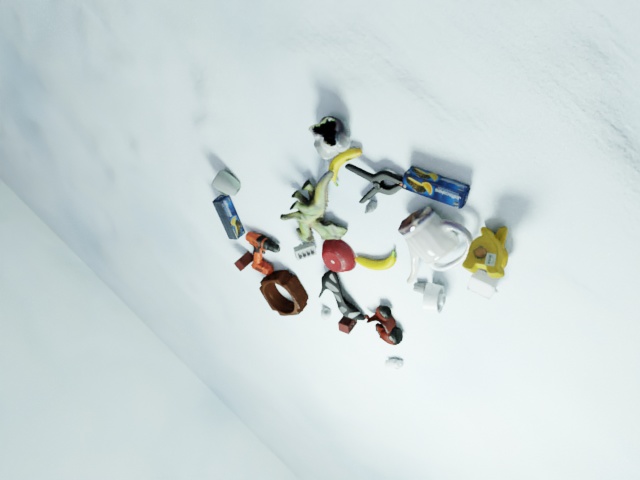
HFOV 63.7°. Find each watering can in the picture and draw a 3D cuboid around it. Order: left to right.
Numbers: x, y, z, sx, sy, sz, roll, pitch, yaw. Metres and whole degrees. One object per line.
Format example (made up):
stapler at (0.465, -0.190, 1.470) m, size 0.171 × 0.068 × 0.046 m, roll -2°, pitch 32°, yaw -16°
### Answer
watering can at (0.343, 0.020, 1.705) m, size 0.224 × 0.106 × 0.342 m, roll 50°, pitch 138°, yaw -1°

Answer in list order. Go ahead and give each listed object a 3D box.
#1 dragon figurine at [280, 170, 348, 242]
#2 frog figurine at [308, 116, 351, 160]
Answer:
dragon figurine at (0.006, -0.097, 1.930) m, size 0.241 × 0.125 × 0.404 m, roll 38°, pitch 143°, yaw -17°
frog figurine at (0.039, -0.333, 1.714) m, size 0.138 × 0.124 × 0.157 m, roll 19°, pitch 169°, yaw 17°
